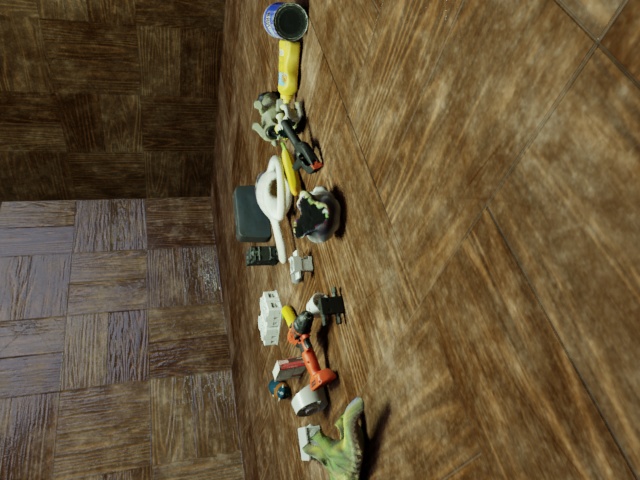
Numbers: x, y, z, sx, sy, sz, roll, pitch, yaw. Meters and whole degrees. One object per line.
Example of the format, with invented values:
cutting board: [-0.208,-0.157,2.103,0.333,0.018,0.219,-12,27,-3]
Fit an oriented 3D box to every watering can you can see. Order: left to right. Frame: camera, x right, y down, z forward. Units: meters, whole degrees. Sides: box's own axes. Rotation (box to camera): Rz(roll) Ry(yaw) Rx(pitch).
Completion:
watering can: [-0.149,-0.108,1.710,0.225,0.104,0.346,-158,66,-72]

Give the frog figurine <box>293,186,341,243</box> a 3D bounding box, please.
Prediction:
frog figurine: [0.004,-0.065,1.287,0.160,0.122,0.137,-15,-85,-72]

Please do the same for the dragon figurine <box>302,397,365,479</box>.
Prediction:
dragon figurine: [0.078,0.509,1.130,0.246,0.123,0.401,60,154,23]
